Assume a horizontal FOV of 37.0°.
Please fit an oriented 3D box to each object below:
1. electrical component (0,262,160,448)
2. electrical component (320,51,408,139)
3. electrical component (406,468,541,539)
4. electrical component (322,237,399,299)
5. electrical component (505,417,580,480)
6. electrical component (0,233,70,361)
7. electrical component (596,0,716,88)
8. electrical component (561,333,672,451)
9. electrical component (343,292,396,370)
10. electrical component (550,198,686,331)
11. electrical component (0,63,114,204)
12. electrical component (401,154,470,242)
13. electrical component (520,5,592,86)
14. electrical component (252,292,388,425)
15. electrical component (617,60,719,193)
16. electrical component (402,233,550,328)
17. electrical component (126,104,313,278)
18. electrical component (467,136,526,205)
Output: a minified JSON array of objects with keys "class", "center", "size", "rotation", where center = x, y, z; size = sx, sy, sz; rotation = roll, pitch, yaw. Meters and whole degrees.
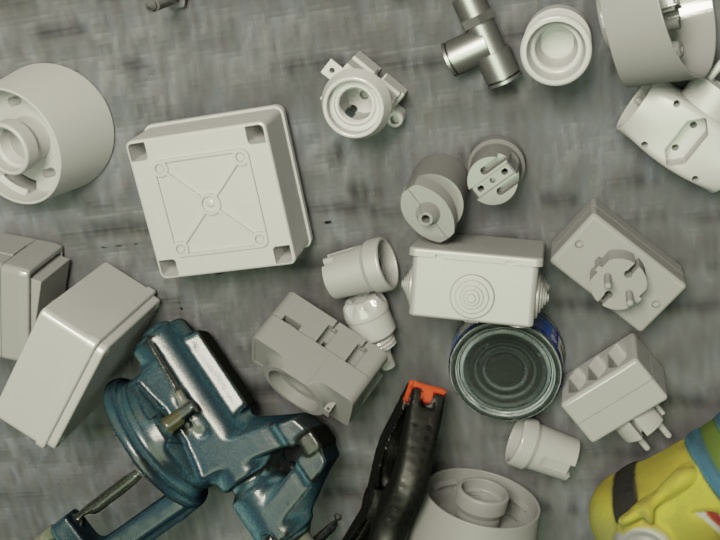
[{"class":"electrical component","center":[-0.217,0.064,0.828],"size":[0.056,0.108,0.108],"rotation":[32,114,1]},{"class":"electrical component","center":[0.000,-0.117,0.738],"size":[0.066,0.055,0.048],"rotation":[39,114,-5]},{"class":"electrical component","center":[0.087,0.196,0.824],"size":[0.099,0.099,0.064],"rotation":[12,107,7]},{"class":"electrical component","center":[0.000,0.000,0.795],"size":[0.046,0.040,0.040],"rotation":[-14,108,22]},{"class":"electrical component","center":[0.139,0.137,0.820],"size":[0.046,0.040,0.040],"rotation":[20,114,-3]},{"class":"electrical component","center":[-0.269,0.028,0.850],"size":[0.061,0.061,0.096],"rotation":[11,113,8]},{"class":"electrical component","center":[0.181,-0.162,0.662],"size":[0.064,0.099,0.099],"rotation":[-11,109,22]},{"class":"electrical component","center":[0.197,0.100,0.788],"size":[0.066,0.047,0.076],"rotation":[-37,100,22]},{"class":"electrical component","center":[0.011,0.047,0.814],"size":[0.035,0.035,0.061],"rotation":[-16,110,17]},{"class":"electrical component","center":[0.177,0.003,0.738],"size":[0.083,0.075,0.047],"rotation":[37,114,-4]},{"class":"electrical component","center":[-0.243,-0.100,0.805],"size":[0.099,0.064,0.099],"rotation":[12,119,21]},{"class":"electrical component","center":[0.051,-0.048,0.741],"size":[0.043,0.081,0.043],"rotation":[4,112,10]},{"class":"electrical component","center":[0.128,-0.147,0.699],"size":[0.045,0.055,0.045],"rotation":[4,112,10]},{"class":"electrical component","center":[-0.033,0.069,0.801],"size":[0.089,0.055,0.050],"rotation":[32,153,12]},{"class":"electrical component","center":[0.223,-0.103,0.703],"size":[0.077,0.043,0.079],"rotation":[33,115,-2]},{"class":"electrical component","center":[0.082,0.006,0.748],"size":[0.100,0.100,0.048],"rotation":[5,100,10]},{"class":"electrical component","center":[-0.100,-0.056,0.783],"size":[0.109,0.056,0.108],"rotation":[-6,110,14]},{"class":"electrical component","center":[0.093,-0.068,0.743],"size":[0.040,0.046,0.040],"rotation":[4,112,10]}]
